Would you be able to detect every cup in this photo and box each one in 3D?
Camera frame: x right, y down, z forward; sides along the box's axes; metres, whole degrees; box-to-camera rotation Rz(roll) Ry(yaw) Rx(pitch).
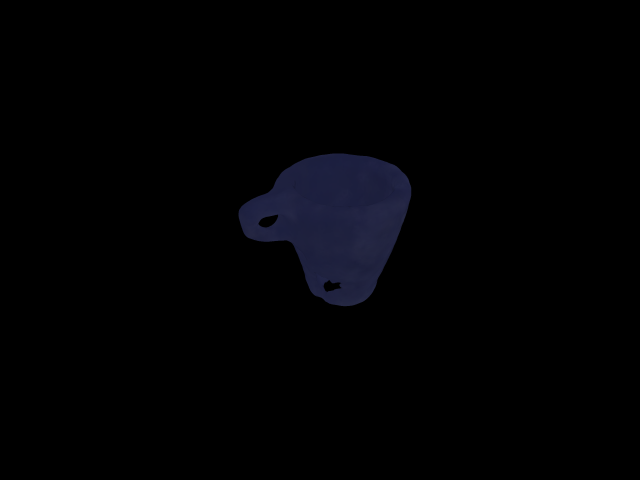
[{"bbox_3d":[0.004,0.001,0.400,0.118,0.095,0.091,-14,36,-20],"label":"cup"}]
